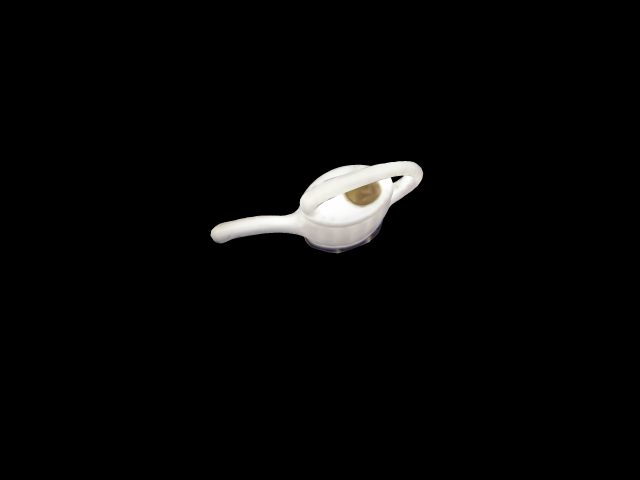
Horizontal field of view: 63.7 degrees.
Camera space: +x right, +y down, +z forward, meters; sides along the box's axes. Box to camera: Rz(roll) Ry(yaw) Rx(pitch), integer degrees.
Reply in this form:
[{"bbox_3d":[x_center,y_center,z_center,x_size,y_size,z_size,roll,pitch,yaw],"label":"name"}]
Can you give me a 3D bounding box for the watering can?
[{"bbox_3d":[0.003,-0.043,0.850,0.348,0.105,0.221,-19,-18,-7],"label":"watering can"}]
